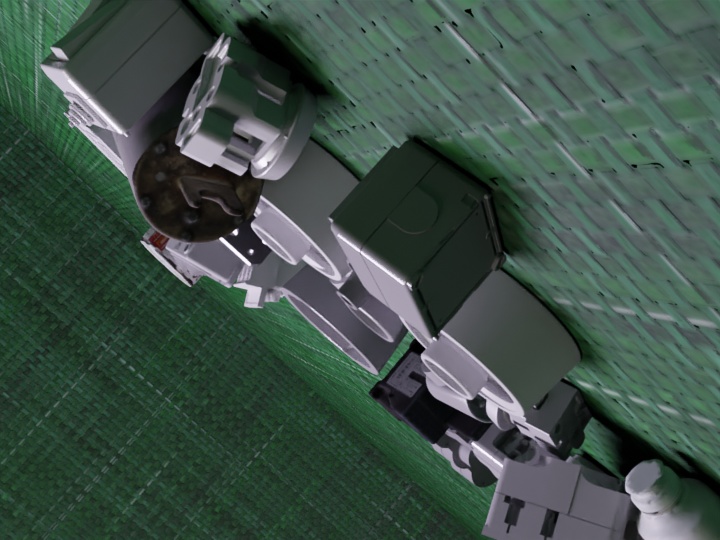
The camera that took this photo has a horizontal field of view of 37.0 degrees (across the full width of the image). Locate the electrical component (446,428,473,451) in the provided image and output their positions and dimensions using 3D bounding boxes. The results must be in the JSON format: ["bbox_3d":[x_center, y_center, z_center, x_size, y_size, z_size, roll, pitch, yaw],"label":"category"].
[{"bbox_3d":[0.118,0.154,1.024,0.064,0.042,0.081,40,172,-12],"label":"electrical component"}]

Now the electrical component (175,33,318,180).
[{"bbox_3d":[-0.060,-0.084,0.582,0.057,0.078,0.058,26,138,-23],"label":"electrical component"}]

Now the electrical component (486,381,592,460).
[{"bbox_3d":[0.120,0.094,0.731,0.055,0.048,0.066,25,163,36],"label":"electrical component"}]

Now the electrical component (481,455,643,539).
[{"bbox_3d":[0.162,0.176,0.754,0.089,0.061,0.150,12,169,34],"label":"electrical component"}]

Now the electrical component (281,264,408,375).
[{"bbox_3d":[-0.006,0.029,0.895,0.108,0.060,0.108,40,171,8],"label":"electrical component"}]

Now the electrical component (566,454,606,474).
[{"bbox_3d":[0.208,0.226,0.925,0.105,0.060,0.186,38,170,20],"label":"electrical component"}]

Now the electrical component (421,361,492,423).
[{"bbox_3d":[0.075,0.080,0.849,0.079,0.043,0.077,45,170,-18],"label":"electrical component"}]

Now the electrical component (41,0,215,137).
[{"bbox_3d":[-0.146,-0.127,0.642,0.061,0.096,0.062,47,169,-29],"label":"electrical component"}]

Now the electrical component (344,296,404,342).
[{"bbox_3d":[0.023,0.014,0.725,0.045,0.055,0.045,40,171,8],"label":"electrical component"}]

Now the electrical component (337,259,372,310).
[{"bbox_3d":[0.012,-0.003,0.670,0.043,0.062,0.043,40,171,8],"label":"electrical component"}]

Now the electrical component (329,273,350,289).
[{"bbox_3d":[0.000,0.000,0.791,0.081,0.043,0.043,46,170,-27],"label":"electrical component"}]

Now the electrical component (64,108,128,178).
[{"bbox_3d":[-0.223,-0.131,1.055,0.078,0.057,0.113,31,166,47],"label":"electrical component"}]

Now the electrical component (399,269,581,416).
[{"bbox_3d":[0.071,0.042,0.646,0.108,0.060,0.108,40,171,8],"label":"electrical component"}]

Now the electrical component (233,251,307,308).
[{"bbox_3d":[-0.081,0.000,1.038,0.063,0.078,0.121,14,176,-11],"label":"electrical component"}]

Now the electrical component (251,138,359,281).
[{"bbox_3d":[-0.038,-0.039,0.718,0.108,0.060,0.108,40,171,8],"label":"electrical component"}]

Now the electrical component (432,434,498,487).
[{"bbox_3d":[0.117,0.185,1.131,0.074,0.052,0.138,30,165,50],"label":"electrical component"}]

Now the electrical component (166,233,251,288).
[{"bbox_3d":[-0.123,-0.039,0.946,0.048,0.099,0.100,32,175,-23],"label":"electrical component"}]

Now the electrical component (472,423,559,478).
[{"bbox_3d":[0.138,0.159,0.934,0.056,0.050,0.089,35,169,36],"label":"electrical component"}]

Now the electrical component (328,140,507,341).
[{"bbox_3d":[0.030,-0.013,0.553,0.061,0.061,0.096,37,170,25],"label":"electrical component"}]
